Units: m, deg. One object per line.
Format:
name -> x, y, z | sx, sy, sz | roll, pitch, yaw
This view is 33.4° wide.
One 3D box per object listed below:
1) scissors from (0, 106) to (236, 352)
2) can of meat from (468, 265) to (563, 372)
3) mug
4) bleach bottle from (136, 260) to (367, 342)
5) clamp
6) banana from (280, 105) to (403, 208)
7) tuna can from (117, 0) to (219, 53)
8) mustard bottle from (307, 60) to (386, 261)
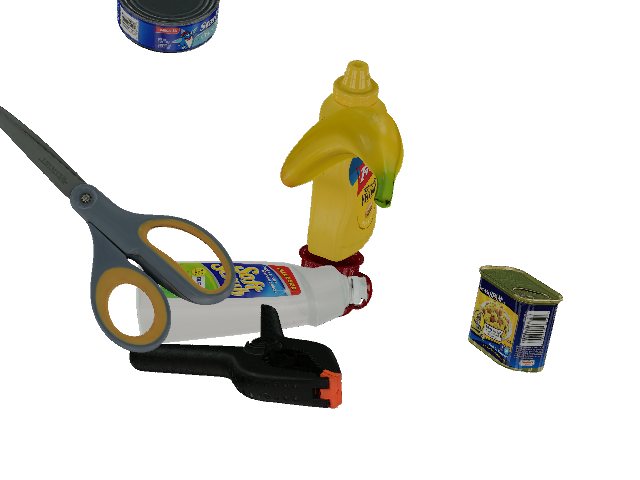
scissors -> -0.148, -0.005, 0.656 | 0.202, 0.096, 0.016 | 28, -16, 9
can of meat -> 0.205, 0.083, 1.138 | 0.057, 0.084, 0.102 | 2, 18, -24
mug -> 0.021, 0.060, 1.509 | 0.117, 0.081, 0.093 | 18, 24, 27
bleach bottle -> -0.075, 0.059, 1.187 | 0.250, 0.068, 0.102 | -5, 35, -4
clamp -> -0.048, 0.104, 0.963 | 0.210, 0.036, 0.164 | 11, 22, 42
banana -> 0.016, -0.068, 0.793 | 0.037, 0.069, 0.198 | 34, -6, -20
tuna can -> -0.127, -0.196, 0.890 | 0.086, 0.086, 0.034 | 0, -39, -10
mustard bottle -> 0.027, -0.080, 1.001 | 0.058, 0.192, 0.096 | 20, 40, 19
